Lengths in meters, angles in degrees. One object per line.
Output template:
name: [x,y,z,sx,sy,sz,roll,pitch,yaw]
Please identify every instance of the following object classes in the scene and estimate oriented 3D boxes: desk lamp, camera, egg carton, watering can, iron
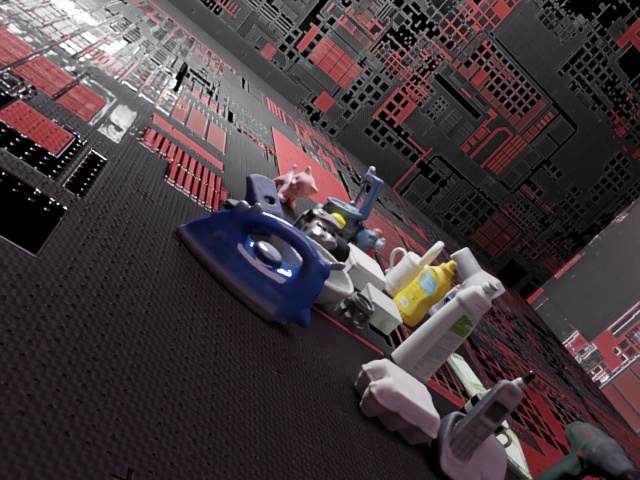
desk lamp: [0.396,0.140,1.666,0.203,0.213,0.118,46,15,12]
camera: [0.012,0.005,1.287,0.137,0.100,0.143,35,17,-25]
egg carton: [0.127,0.264,0.935,0.151,0.069,0.107,37,16,-21]
watering can: [0.269,0.084,1.537,0.173,0.194,0.101,41,15,-6]
iron: [-0.089,0.018,0.919,0.259,0.141,0.118,40,15,-10]

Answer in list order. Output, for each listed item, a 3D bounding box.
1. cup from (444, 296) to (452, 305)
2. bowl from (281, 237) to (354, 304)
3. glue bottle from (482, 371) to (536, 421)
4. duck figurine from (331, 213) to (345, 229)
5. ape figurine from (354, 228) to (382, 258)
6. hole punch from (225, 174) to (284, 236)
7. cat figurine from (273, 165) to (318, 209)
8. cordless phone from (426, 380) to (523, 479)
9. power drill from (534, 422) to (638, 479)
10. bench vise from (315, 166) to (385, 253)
cup: [0.360,0.221,1.583,0.092,0.095,0.117,27,21,-45]
bowl: [-0.019,0.066,1.091,0.168,0.074,0.167,39,16,-13]
glue bottle: [0.377,0.329,1.183,0.037,0.173,0.078,28,21,-43]
duck figurine: [0.028,-0.024,1.432,0.104,0.086,0.078,45,15,10]
ape figurine: [0.142,0.006,1.627,0.078,0.092,0.076,40,15,-10]
hole punch: [-0.120,-0.072,1.183,0.101,0.091,0.109,48,16,21]
cat figurine: [-0.060,-0.147,1.486,0.067,0.117,0.127,29,20,-40]
cordless phone: [0.279,0.322,0.935,0.148,0.185,0.094,37,16,-21]
power drill: [0.472,0.437,1.062,0.075,0.208,0.230,43,15,2]
bench vise: [0.111,-0.071,1.512,0.207,0.219,0.121,42,15,-1]
